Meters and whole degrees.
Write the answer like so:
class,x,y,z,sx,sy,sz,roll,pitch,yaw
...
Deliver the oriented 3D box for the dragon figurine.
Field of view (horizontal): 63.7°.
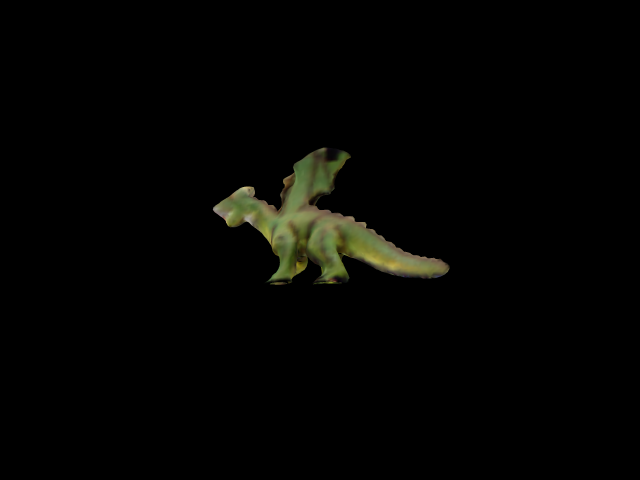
class,x,y,z,sx,sy,sz,roll,pitch,yaw
dragon figurine,0.003,-0.043,0.850,0.409,0.246,0.121,-5,-15,22
